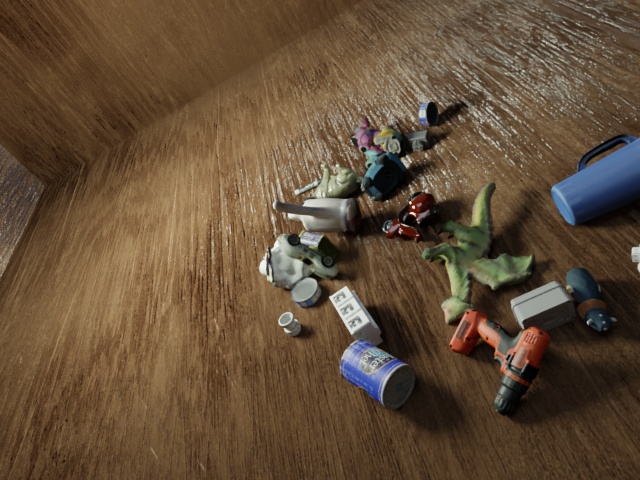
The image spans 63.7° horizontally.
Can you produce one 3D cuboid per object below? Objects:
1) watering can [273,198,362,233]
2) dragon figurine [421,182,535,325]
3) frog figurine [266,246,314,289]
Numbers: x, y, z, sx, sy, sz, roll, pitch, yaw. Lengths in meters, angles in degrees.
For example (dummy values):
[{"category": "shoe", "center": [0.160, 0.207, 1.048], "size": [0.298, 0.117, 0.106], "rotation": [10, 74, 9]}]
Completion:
[{"category": "watering can", "center": [0.005, -0.078, 1.545], "size": [0.224, 0.346, 0.104], "rotation": [0, 86, 16]}, {"category": "dragon figurine", "center": [0.411, 0.031, 1.278], "size": [0.245, 0.119, 0.414], "rotation": [32, 71, 33]}, {"category": "frog figurine", "center": [-0.084, 0.081, 1.576], "size": [0.159, 0.120, 0.141], "rotation": [-1, 46, -15]}]
